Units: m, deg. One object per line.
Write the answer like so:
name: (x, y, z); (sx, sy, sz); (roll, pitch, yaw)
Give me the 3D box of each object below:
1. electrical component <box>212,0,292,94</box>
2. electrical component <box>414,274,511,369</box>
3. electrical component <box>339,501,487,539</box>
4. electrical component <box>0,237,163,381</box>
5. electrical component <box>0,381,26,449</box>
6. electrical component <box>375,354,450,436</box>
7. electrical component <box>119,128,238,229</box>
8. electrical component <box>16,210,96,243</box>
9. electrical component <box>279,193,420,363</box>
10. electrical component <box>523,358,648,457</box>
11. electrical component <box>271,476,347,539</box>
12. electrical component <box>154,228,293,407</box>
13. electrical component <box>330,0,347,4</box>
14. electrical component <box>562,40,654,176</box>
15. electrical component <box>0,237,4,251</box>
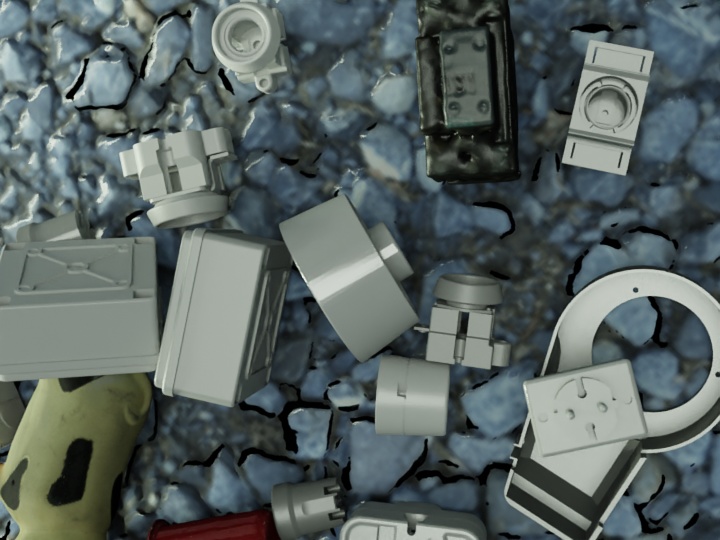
electrical component: (-0.075, -0.159, 0.747); (0.048, 0.055, 0.066); (-10, 89, 10)
electrical component: (0.071, 0.033, 0.732); (0.066, 0.048, 0.055); (7, 100, 10)
electrical component: (0.037, 0.191, 0.733); (0.095, 0.059, 0.053); (5, 92, 10)
electrical component: (-0.190, 0.023, 0.727); (0.109, 0.108, 0.056); (-3, 115, -10)
electrical component: (-0.302, 0.116, 0.789); (0.096, 0.062, 0.061); (-25, 87, 9)
electrical component: (0.037, 0.086, 0.734); (0.047, 0.055, 0.055); (4, 92, 6)
electrical component: (-0.125, -0.062, 0.758); (0.078, 0.058, 0.057); (-13, 86, 10)
electrical component: (-0.220, -0.020, 0.784); (0.046, 0.040, 0.040); (-21, 88, 5)
electrical component: (0.000, 0.000, 0.714); (0.060, 0.108, 0.108); (-31, 86, 3)
electrical component: (0.134, 0.083, 0.642); (0.066, 0.077, 0.047); (-14, 84, 9)
electrical component: (-0.035, 0.166, 0.756); (0.046, 0.040, 0.040); (-12, 89, 5)
electrical component: (-0.088, 0.029, 0.727); (0.056, 0.109, 0.108); (12, 93, 7)
electrical component: (-0.018, -0.218, 0.742); (0.045, 0.045, 0.055); (22, 95, 9)
electrical component: (0.161, -0.104, 0.703); (0.042, 0.064, 0.081); (14, 93, 10)
electrical component: (-0.277, 0.012, 0.781); (0.047, 0.066, 0.076); (21, 95, 9)
